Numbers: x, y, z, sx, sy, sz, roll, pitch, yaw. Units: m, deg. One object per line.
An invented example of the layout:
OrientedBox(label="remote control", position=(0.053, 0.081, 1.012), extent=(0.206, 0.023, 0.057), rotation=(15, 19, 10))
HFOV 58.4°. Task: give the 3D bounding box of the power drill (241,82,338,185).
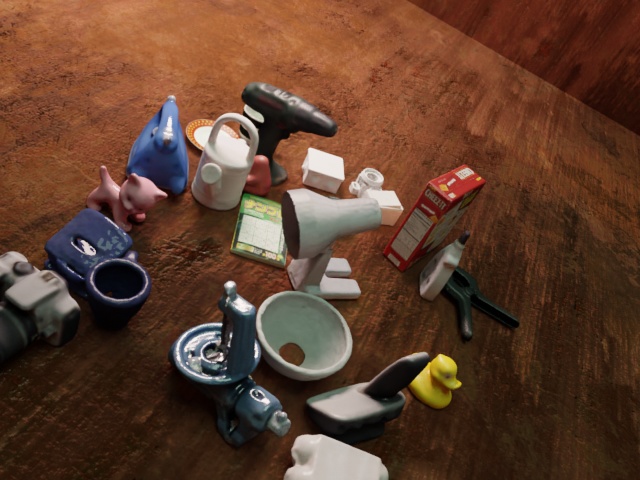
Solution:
OrientedBox(label="power drill", position=(-0.084, -0.227, 1.240), extent=(0.229, 0.208, 0.076), rotation=(38, 40, 12))

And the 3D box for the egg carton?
OrientedBox(label="egg carton", position=(0.023, 0.340, 0.796), extent=(0.150, 0.069, 0.107), rotation=(23, 39, -6))

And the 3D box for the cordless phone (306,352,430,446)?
OrientedBox(label="cordless phone", position=(0.074, 0.225, 0.859), extent=(0.148, 0.185, 0.094), rotation=(-8, 51, -36))

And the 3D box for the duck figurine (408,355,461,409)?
OrientedBox(label="duck figurine", position=(0.202, 0.234, 1.005), extent=(0.078, 0.086, 0.104), rotation=(-21, 59, -43))

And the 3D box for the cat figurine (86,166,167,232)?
OrientedBox(label="cat figurine", position=(-0.337, -0.082, 1.003), extent=(0.127, 0.117, 0.067), rotation=(32, 39, 5))

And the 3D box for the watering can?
OrientedBox(label="watering can", position=(-0.180, -0.154, 1.114), extent=(0.101, 0.194, 0.172), rotation=(13, 41, -18))

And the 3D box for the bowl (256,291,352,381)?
OrientedBox(label="bowl", position=(-0.035, 0.169, 0.943), extent=(0.168, 0.074, 0.167), rotation=(17, 40, -14))

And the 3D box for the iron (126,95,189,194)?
OrientedBox(label="iron", position=(-0.309, -0.212, 1.142), extent=(0.119, 0.141, 0.258), rotation=(11, 42, -21))

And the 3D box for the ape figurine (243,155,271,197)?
OrientedBox(label="ape figurine", position=(-0.132, -0.141, 1.209), extent=(0.076, 0.092, 0.078), rotation=(40, 40, 14))

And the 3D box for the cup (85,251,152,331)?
OrientedBox(label="cup", position=(-0.305, 0.080, 0.863), extent=(0.092, 0.095, 0.117), rotation=(18, 40, -12))

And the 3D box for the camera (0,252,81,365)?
OrientedBox(label="camera", position=(-0.420, 0.095, 0.774), extent=(0.143, 0.100, 0.137), rotation=(34, 39, 7))

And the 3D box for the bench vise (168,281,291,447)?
OrientedBox(label="bench vise", position=(-0.106, 0.165, 0.790), extent=(0.207, 0.219, 0.122), rotation=(31, 39, 3))

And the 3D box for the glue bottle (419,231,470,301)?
OrientedBox(label="glue bottle", position=(0.259, 0.045, 1.175), extent=(0.037, 0.173, 0.078), rotation=(21, 39, -9))

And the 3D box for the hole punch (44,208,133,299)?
OrientedBox(label="hole punch", position=(-0.362, 0.020, 0.898), extent=(0.108, 0.091, 0.101), rotation=(35, 39, 8))

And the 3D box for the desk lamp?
OrientedBox(label="desk lamp", position=(0.010, 0.004, 1.039), extent=(0.204, 0.213, 0.117), rotation=(2, 45, -29))
